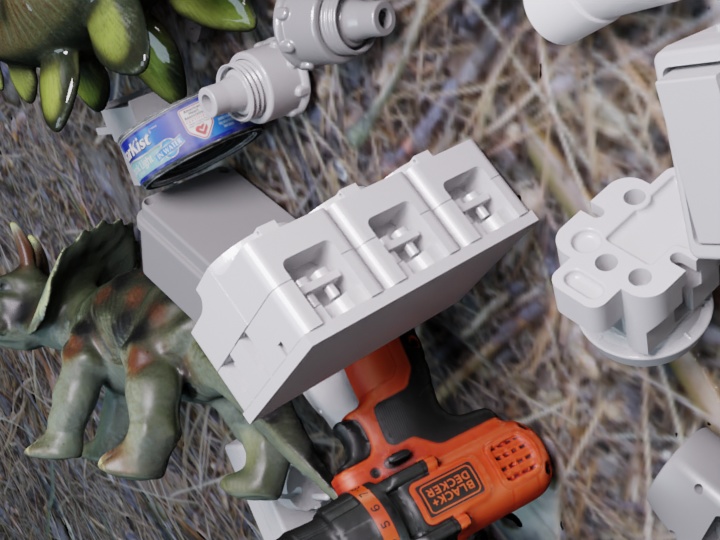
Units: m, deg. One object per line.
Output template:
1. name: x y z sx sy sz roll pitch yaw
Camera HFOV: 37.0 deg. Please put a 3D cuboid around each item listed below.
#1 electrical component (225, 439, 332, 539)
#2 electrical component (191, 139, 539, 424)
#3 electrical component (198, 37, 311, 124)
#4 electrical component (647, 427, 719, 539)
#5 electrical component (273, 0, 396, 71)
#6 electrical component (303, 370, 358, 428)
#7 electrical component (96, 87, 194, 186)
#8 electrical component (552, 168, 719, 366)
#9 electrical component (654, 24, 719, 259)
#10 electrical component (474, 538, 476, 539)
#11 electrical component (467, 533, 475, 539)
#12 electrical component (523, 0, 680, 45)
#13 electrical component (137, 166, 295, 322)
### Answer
1. electrical component: -0.046 0.153 0.773 0.076 0.047 0.083 -13 101 54
2. electrical component: 0.000 0.000 0.526 0.061 0.150 0.089 54 144 12
3. electrical component: -0.063 -0.104 0.617 0.048 0.062 0.048 30 133 38
4. electrical component: 0.168 0.123 0.483 0.077 0.043 0.079 40 138 30
5. electrical component: -0.010 -0.127 0.553 0.062 0.048 0.048 7 117 42
6. electrical component: -0.011 0.063 0.664 0.077 0.044 0.079 56 -178 18
7. electrical component: -0.142 -0.092 0.745 0.081 0.042 0.063 5 119 51
8. electrical component: 0.118 0.003 0.450 0.058 0.078 0.057 37 160 38
9. electrical component: 0.147 -0.054 0.382 0.062 0.061 0.096 4 114 51
10. electrical component: 0.054 0.183 0.667 0.081 0.043 0.043 -17 98 55
11. electrical component: 0.030 0.134 0.637 0.080 0.080 0.051 27 126 40
12. electrical component: 0.096 -0.116 0.427 0.065 0.044 0.044 -19 96 60
13. electrical component: -0.082 -0.009 0.690 0.113 0.078 0.057 39 141 31
